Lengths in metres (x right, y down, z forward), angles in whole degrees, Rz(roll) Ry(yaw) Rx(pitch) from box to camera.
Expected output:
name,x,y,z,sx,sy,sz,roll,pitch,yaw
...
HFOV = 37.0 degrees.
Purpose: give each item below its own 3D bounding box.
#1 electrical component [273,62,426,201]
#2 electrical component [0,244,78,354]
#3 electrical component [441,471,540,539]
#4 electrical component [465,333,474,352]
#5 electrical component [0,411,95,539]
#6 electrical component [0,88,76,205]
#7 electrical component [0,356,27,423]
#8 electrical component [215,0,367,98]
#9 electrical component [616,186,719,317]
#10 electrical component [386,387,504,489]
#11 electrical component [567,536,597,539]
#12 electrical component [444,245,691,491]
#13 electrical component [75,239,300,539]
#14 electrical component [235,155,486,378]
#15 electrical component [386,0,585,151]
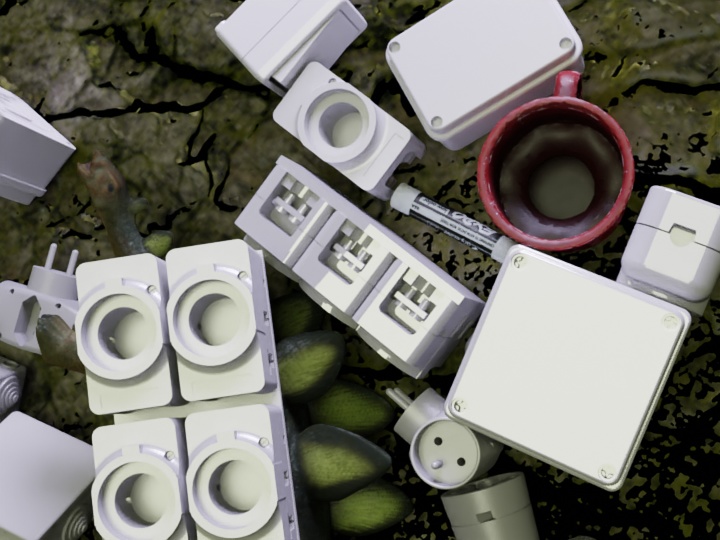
name,x,y,z,sx,sy,sz,roll,pitch,yaw
electrical component,-0.008,-0.095,0.733,0.089,0.056,0.050,39,96,16
electrical component,-0.228,0.021,0.793,0.077,0.043,0.079,15,89,17
electrical component,0.085,0.159,0.685,0.055,0.055,0.047,-18,84,14
electrical component,0.117,0.063,0.684,0.095,0.054,0.059,39,96,16
electrical component,-0.235,0.158,0.757,0.100,0.099,0.048,21,130,16
electrical component,-0.273,-0.098,0.781,0.078,0.113,0.057,40,94,16
electrical component,-0.304,0.086,0.782,0.100,0.100,0.048,19,104,17
electrical component,-0.039,-0.170,0.746,0.096,0.062,0.061,-43,75,8
electrical component,0.191,-0.009,0.647,0.054,0.095,0.059,22,92,17
electrical component,0.049,0.102,0.688,0.079,0.077,0.043,41,97,16
electrical component,0.138,0.216,0.661,0.054,0.059,0.095,-22,79,13
electrical component,0.120,0.055,0.624,0.109,0.056,0.108,23,92,17
electrical component,-0.103,0.083,0.640,0.105,0.060,0.186,-9,82,4
electrical component,0.000,0.000,0.705,0.150,0.089,0.061,38,96,16
electrical component,0.083,-0.140,0.711,0.113,0.057,0.078,-30,77,12
